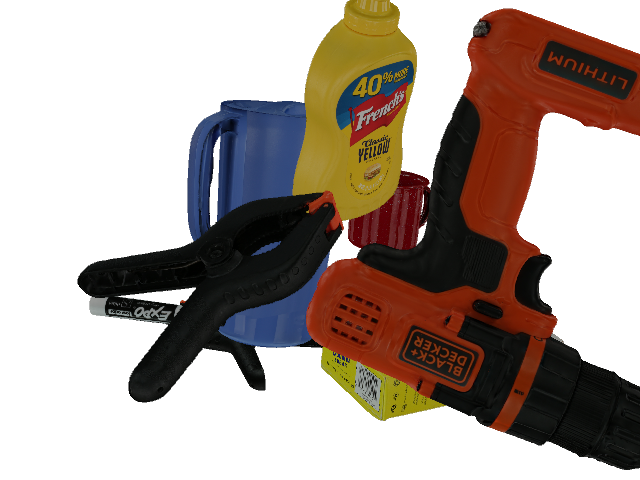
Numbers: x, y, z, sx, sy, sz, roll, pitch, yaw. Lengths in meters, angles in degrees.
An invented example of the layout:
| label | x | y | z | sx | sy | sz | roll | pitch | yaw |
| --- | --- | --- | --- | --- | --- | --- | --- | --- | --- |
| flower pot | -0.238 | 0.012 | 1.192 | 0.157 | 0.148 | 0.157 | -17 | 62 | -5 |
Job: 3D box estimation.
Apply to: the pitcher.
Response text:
| label | x | y | z | sx | sy | sz | roll | pitch | yaw |
| --- | --- | --- | --- | --- | --- | --- | --- | --- | --- |
| pitcher | -0.054 | -0.020 | 1.078 | 0.149 | 0.243 | 0.145 | 7 | 12 | 3 |

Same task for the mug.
| label | x | y | z | sx | sy | sz | roll | pitch | yaw |
| --- | --- | --- | --- | --- | --- | --- | --- | --- | --- |
| mug | 0.084 | -0.036 | 1.241 | 0.117 | 0.081 | 0.093 | -8 | 21 | -39 |

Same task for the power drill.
| label | x | y | z | sx | sy | sz | roll | pitch | yaw |
| --- | --- | --- | --- | --- | --- | --- | --- | --- | --- |
| power drill | 0.106 | 0.000 | 0.503 | 0.184 | 0.188 | 0.057 | 22 | 7 | 3 |

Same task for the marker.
| label | x | y | z | sx | sy | sz | roll | pitch | yaw |
| --- | --- | --- | --- | --- | --- | --- | --- | --- | --- |
| marker | -0.137 | 0.061 | 0.902 | 0.121 | 0.020 | 0.020 | 6 | 2 | 16 |

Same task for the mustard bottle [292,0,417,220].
| label | x | y | z | sx | sy | sz | roll | pitch | yaw |
| --- | --- | --- | --- | --- | --- | --- | --- | --- | --- |
| mustard bottle | 0.030 | -0.110 | 0.823 | 0.096 | 0.192 | 0.058 | -21 | 45 | -33 |

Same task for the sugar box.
| label | x | y | z | sx | sy | sz | roll | pitch | yaw |
| --- | --- | --- | --- | --- | --- | --- | --- | --- | --- |
| sugar box | 0.099 | 0.091 | 0.866 | 0.175 | 0.048 | 0.093 | -10 | 28 | -28 |

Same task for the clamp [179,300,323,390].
| label | x | y | z | sx | sy | sz | roll | pitch | yaw |
| --- | --- | --- | --- | --- | --- | --- | --- | --- | --- |
| clamp | -0.092 | 0.113 | 1.236 | 0.210 | 0.036 | 0.164 | 14 | 22 | 29 |

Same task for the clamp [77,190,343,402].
| label | x | y | z | sx | sy | sz | roll | pitch | yaw |
| --- | --- | --- | --- | --- | --- | --- | --- | --- | --- |
| clamp | -0.060 | 0.028 | 0.649 | 0.171 | 0.120 | 0.039 | -25 | -40 | -1 |
